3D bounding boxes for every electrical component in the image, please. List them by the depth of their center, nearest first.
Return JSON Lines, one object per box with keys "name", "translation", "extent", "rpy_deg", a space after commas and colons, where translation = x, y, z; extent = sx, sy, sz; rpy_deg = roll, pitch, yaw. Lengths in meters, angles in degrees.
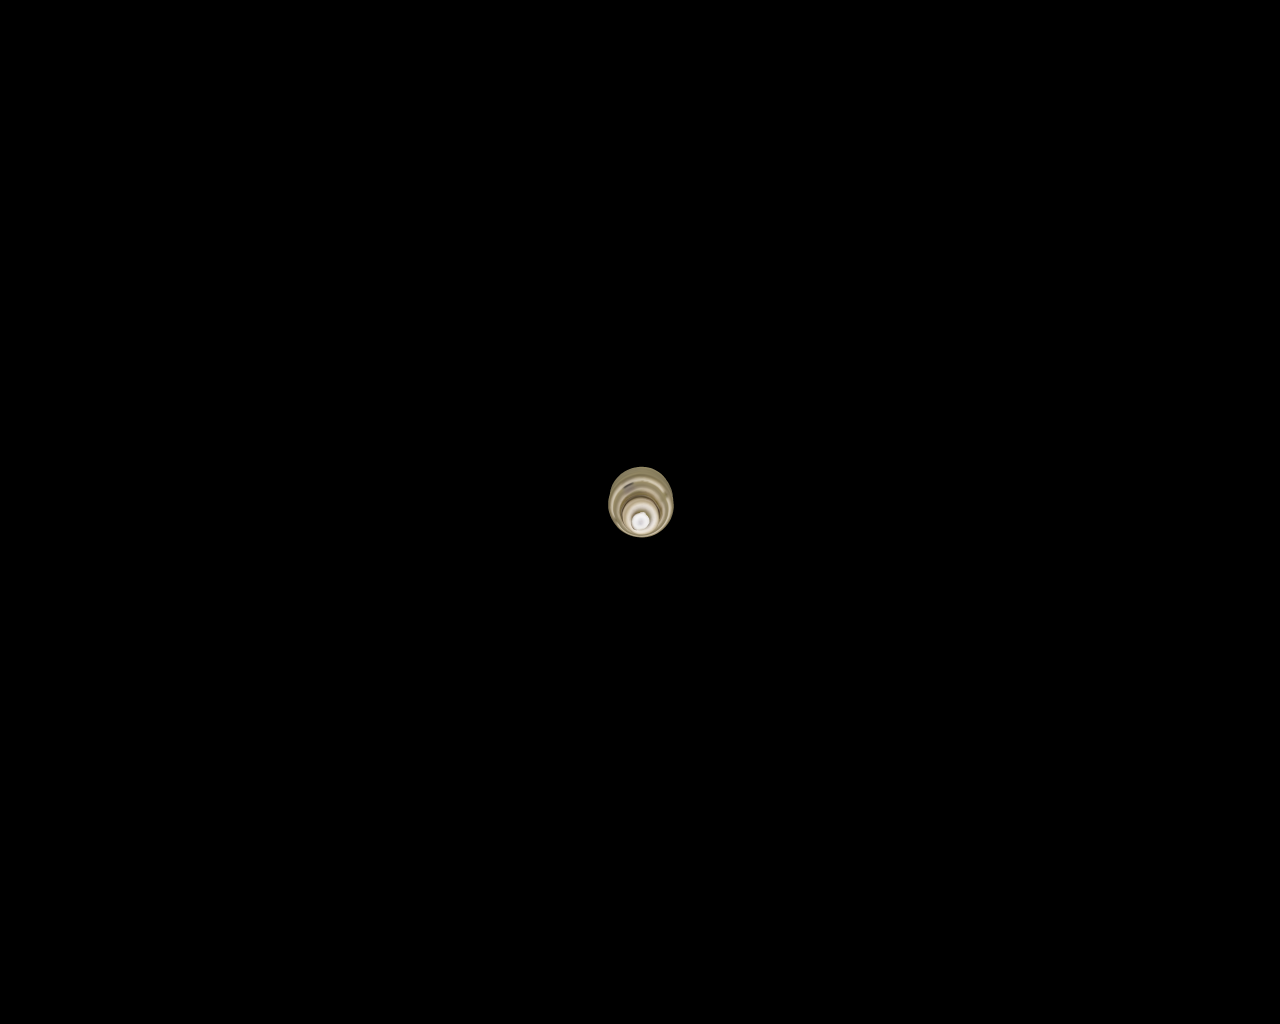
{"name": "electrical component", "translation": [0.001, -0.003, 0.650], "extent": [0.040, 0.040, 0.078], "rpy_deg": [0, 13, 0]}
